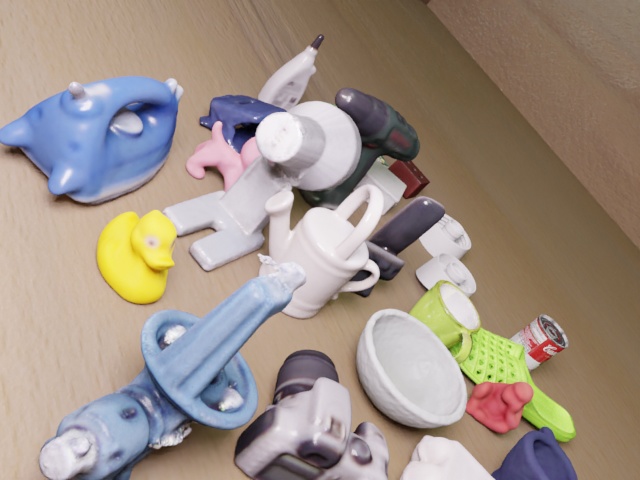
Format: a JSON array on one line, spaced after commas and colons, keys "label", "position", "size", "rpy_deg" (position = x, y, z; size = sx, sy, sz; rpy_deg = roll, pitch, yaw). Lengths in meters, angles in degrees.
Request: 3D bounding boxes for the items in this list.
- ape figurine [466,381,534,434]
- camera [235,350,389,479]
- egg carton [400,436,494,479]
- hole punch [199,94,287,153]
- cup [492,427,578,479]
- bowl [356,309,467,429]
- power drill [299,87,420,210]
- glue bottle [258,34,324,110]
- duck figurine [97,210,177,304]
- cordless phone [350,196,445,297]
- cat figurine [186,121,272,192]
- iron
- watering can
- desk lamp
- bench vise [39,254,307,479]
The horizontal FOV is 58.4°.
[{"label": "ape figurine", "position": [0.271, 0.237, 0.840], "size": [0.076, 0.092, 0.077], "rpy_deg": [10, 44, -43]}, {"label": "camera", "position": [0.003, 0.184, 0.590], "size": [0.143, 0.100, 0.137], "rpy_deg": [32, 32, -18]}, {"label": "egg carton", "position": [0.157, 0.302, 0.650], "size": [0.150, 0.069, 0.107], "rpy_deg": [45, 31, 5]}, {"label": "hole punch", "position": [-0.123, -0.203, 0.933], "size": [0.101, 0.091, 0.109], "rpy_deg": [46, 31, 6]}, {"label": "cup", "position": [0.272, 0.304, 0.755], "size": [0.092, 0.094, 0.118], "rpy_deg": [41, 31, -2]}, {"label": "bowl", "position": [0.105, 0.177, 0.741], "size": [0.168, 0.074, 0.167], "rpy_deg": [29, 33, -21]}, {"label": "power drill", "position": [0.058, -0.144, 0.952], "size": [0.230, 0.208, 0.075], "rpy_deg": [4, 48, -47]}, {"label": "glue bottle", "position": [-0.044, -0.316, 1.083], "size": [0.078, 0.173, 0.037], "rpy_deg": [4, 48, -47]}, {"label": "duck figurine", "position": [-0.186, 0.004, 0.610], "size": [0.078, 0.086, 0.104], "rpy_deg": [3, 49, -47]}, {"label": "cordless phone", "position": [0.080, -0.016, 0.842], "size": [0.148, 0.184, 0.094], "rpy_deg": [24, 35, -28]}, {"label": "cat figurine", "position": [-0.108, -0.122, 0.824], "size": [0.128, 0.117, 0.067], "rpy_deg": [31, 33, -19]}, {"label": "iron", "position": [-0.233, -0.144, 0.685], "size": [0.118, 0.141, 0.259], "rpy_deg": [44, 31, 3]}, {"label": "watering can", "position": [0.007, 0.004, 0.725], "size": [0.173, 0.193, 0.100], "rpy_deg": [17, 39, -36]}, {"label": "desk lamp", "position": [-0.060, -0.081, 0.735], "size": [0.118, 0.213, 0.204], "rpy_deg": [47, 31, 8]}, {"label": "bench vise", "position": [-0.099, 0.113, 0.445], "size": [0.121, 0.219, 0.207], "rpy_deg": [39, 31, -6]}]
